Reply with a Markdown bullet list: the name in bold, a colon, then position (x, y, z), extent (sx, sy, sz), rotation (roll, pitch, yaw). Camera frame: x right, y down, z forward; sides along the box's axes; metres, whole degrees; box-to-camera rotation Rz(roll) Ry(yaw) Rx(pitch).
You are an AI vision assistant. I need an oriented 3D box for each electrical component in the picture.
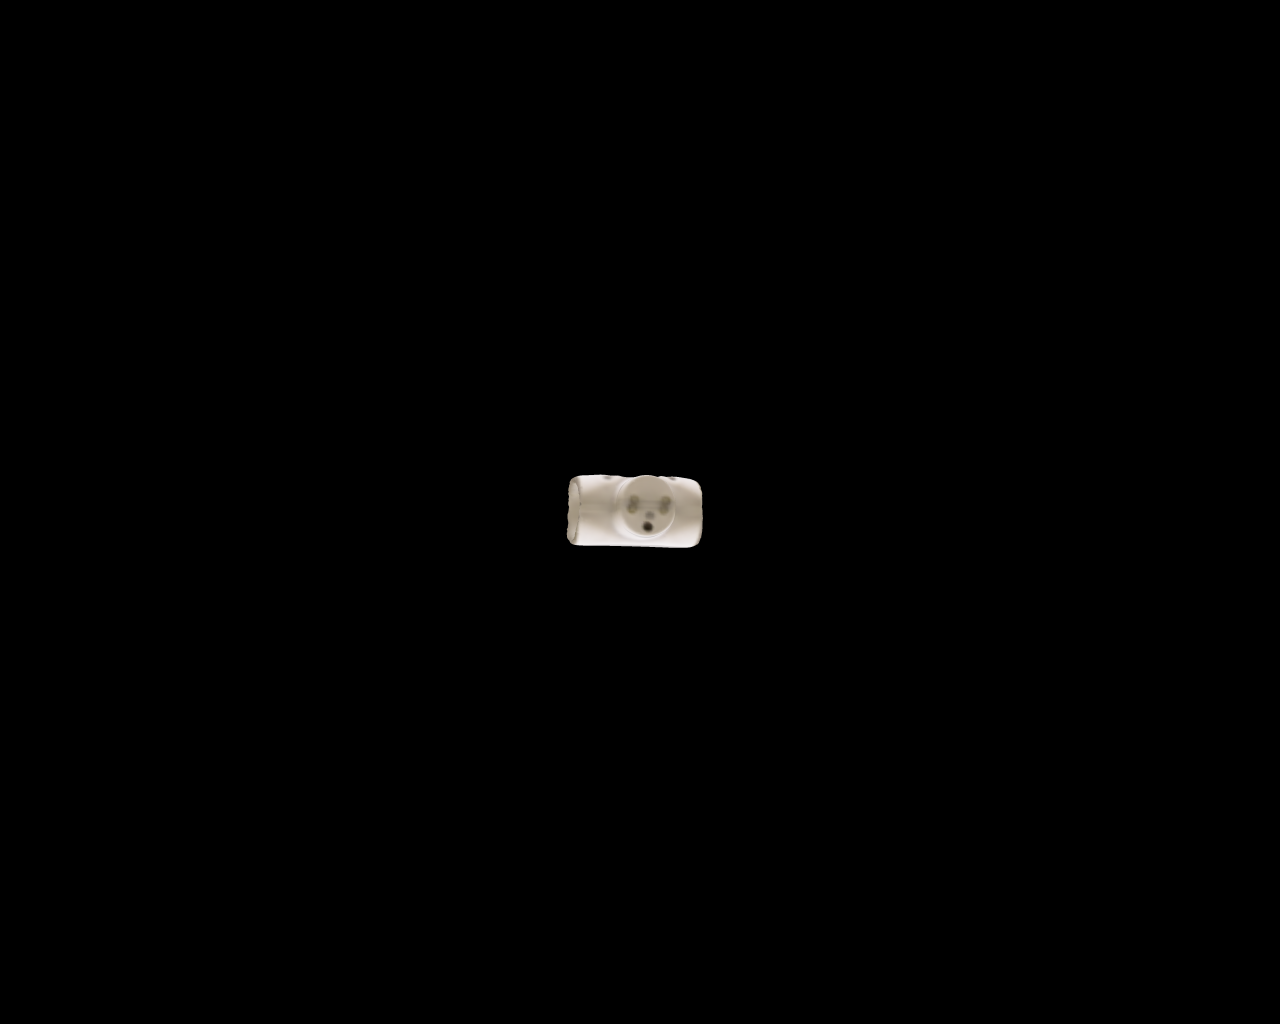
- **electrical component**: position (0.001, -0.003, 0.650), extent (0.077, 0.044, 0.079), rotation (2, -7, -14)
